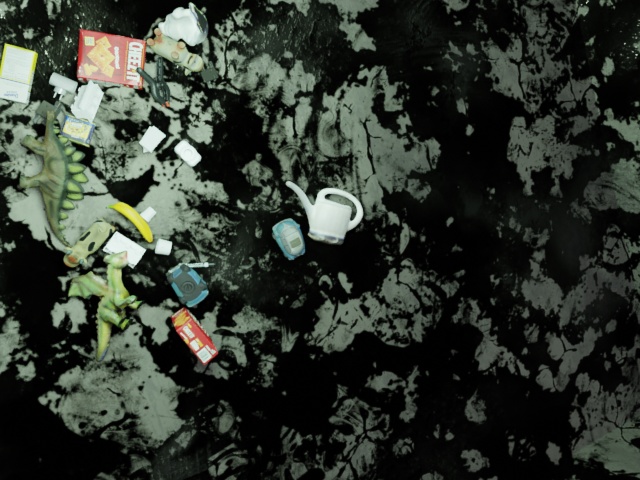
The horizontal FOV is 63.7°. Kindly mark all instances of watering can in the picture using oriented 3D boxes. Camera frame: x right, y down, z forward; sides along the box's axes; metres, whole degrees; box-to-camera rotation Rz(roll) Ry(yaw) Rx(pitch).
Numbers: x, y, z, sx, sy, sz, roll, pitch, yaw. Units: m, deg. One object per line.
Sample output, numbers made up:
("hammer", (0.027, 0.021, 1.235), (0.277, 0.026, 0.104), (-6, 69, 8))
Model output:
("watering can", (0.006, -0.103, 2.051), (0.347, 0.224, 0.104), (13, 1, -20))

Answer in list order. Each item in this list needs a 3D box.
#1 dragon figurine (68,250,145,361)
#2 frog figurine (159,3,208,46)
("dragon figurine", (-0.774, 0.218, 1.819), (0.243, 0.408, 0.123), (36, 9, 0))
("frog figurine", (-0.489, -0.764, 1.856), (0.158, 0.135, 0.125), (-19, 23, 20))
